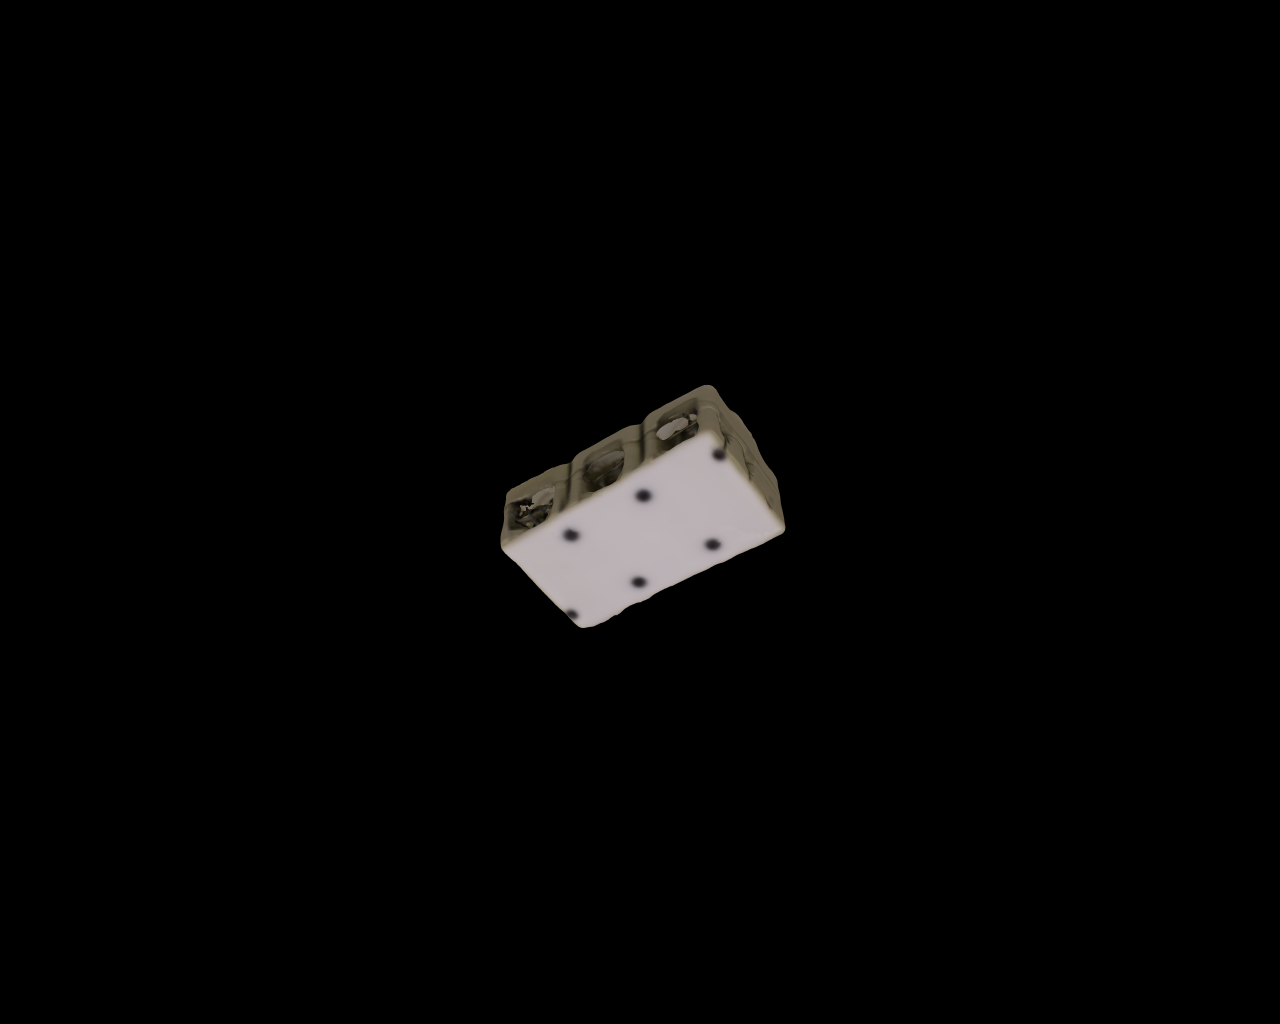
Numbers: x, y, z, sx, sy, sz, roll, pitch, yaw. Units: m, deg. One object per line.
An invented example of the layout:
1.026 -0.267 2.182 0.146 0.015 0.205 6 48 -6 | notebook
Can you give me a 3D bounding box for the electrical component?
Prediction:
0.001 -0.003 0.650 0.150 0.089 0.062 -27 33 19 | electrical component
